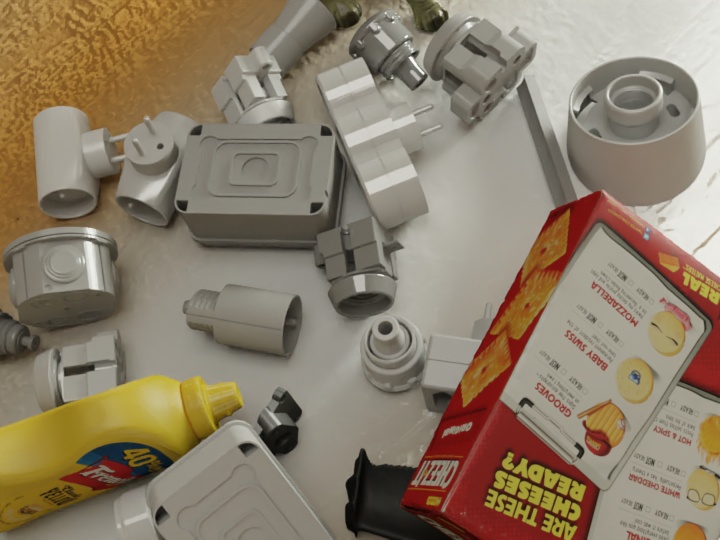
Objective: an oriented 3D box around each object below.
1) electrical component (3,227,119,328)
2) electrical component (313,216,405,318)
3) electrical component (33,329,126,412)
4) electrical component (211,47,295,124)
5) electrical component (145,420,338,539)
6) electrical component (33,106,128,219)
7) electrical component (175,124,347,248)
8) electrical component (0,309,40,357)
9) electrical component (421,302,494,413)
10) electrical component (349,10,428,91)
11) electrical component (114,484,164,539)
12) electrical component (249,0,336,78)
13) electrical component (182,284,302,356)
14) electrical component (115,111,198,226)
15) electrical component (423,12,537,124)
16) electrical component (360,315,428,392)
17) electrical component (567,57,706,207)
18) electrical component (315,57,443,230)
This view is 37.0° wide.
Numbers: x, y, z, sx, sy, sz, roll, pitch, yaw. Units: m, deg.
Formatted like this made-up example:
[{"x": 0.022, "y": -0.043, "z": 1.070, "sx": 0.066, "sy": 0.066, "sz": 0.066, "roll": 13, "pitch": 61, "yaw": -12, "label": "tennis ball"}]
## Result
[{"x": -0.212, "y": 0.005, "z": 0.770, "sx": 0.080, "sy": 0.080, "sz": 0.051, "roll": -14, "pitch": 69, "yaw": 3, "label": "electrical component"}, {"x": 0.000, "y": 0.000, "z": 0.752, "sx": 0.066, "sy": 0.048, "sz": 0.055, "roll": -18, "pitch": 61, "yaw": 20, "label": "electrical component"}, {"x": -0.195, "y": 0.076, "z": 0.752, "sx": 0.055, "sy": 0.048, "sz": 0.066, "roll": -8, "pitch": 64, "yaw": -2, "label": "electrical component"}, {"x": -0.080, "y": -0.128, "z": 0.823, "sx": 0.048, "sy": 0.066, "sz": 0.055, "roll": -10, "pitch": 67, "yaw": -41, "label": "electrical component"}, {"x": -0.069, "y": 0.157, "z": 0.655, "sx": 0.078, "sy": 0.057, "sz": 0.113, "roll": -37, "pitch": 103, "yaw": -8, "label": "electrical component"}, {"x": -0.212, "y": -0.088, "z": 0.833, "sx": 0.079, "sy": 0.043, "sz": 0.077, "roll": -14, "pitch": 63, "yaw": 3, "label": "electrical component"}, {"x": -0.071, "y": -0.060, "z": 0.788, "sx": 0.113, "sy": 0.057, "sz": 0.078, "roll": 2, "pitch": 65, "yaw": 10, "label": "electrical component"}, {"x": -0.270, "y": 0.045, "z": 0.781, "sx": 0.078, "sy": 0.040, "sz": 0.040, "roll": 11, "pitch": 67, "yaw": 14, "label": "electrical component"}, {"x": 0.089, "y": 0.056, "z": 0.712, "sx": 0.083, "sy": 0.047, "sz": 0.075, "roll": 7, "pitch": 64, "yaw": 13, "label": "electrical component"}, {"x": 0.026, "y": -0.166, "z": 0.831, "sx": 0.048, "sy": 0.048, "sz": 0.062, "roll": -42, "pitch": 85, "yaw": -11, "label": "electrical component"}, {"x": -0.126, "y": 0.158, "z": 0.701, "sx": 0.055, "sy": 0.045, "sz": 0.045, "roll": -20, "pitch": 63, "yaw": 0, "label": "electrical component"}, {"x": -0.056, "y": -0.185, "z": 0.854, "sx": 0.044, "sy": 0.044, "sz": 0.065, "roll": 37, "pitch": 80, "yaw": 23, "label": "electrical component"}, {"x": -0.086, "y": 0.032, "z": 0.754, "sx": 0.081, "sy": 0.043, "sz": 0.043, "roll": 9, "pitch": 67, "yaw": 14, "label": "electrical component"}, {"x": -0.152, "y": -0.084, "z": 0.801, "sx": 0.044, "sy": 0.079, "sz": 0.077, "roll": 17, "pitch": 69, "yaw": 15, "label": "electrical component"}, {"x": 0.085, "y": -0.156, "z": 0.806, "sx": 0.057, "sy": 0.058, "sz": 0.078, "roll": 40, "pitch": 76, "yaw": 17, "label": "electrical component"}, {"x": 0.021, "y": 0.050, "z": 0.717, "sx": 0.048, "sy": 0.062, "sz": 0.048, "roll": -4, "pitch": 64, "yaw": 8, "label": "electrical component"}, {"x": 0.198, "y": -0.103, "z": 0.772, "sx": 0.099, "sy": 0.064, "sz": 0.099, "roll": -8, "pitch": 50, "yaw": 10, "label": "electrical component"}, {"x": 0.024, "y": -0.100, "z": 0.793, "sx": 0.074, "sy": 0.052, "sz": 0.138, "roll": -22, "pitch": 63, "yaw": -1, "label": "electrical component"}]
